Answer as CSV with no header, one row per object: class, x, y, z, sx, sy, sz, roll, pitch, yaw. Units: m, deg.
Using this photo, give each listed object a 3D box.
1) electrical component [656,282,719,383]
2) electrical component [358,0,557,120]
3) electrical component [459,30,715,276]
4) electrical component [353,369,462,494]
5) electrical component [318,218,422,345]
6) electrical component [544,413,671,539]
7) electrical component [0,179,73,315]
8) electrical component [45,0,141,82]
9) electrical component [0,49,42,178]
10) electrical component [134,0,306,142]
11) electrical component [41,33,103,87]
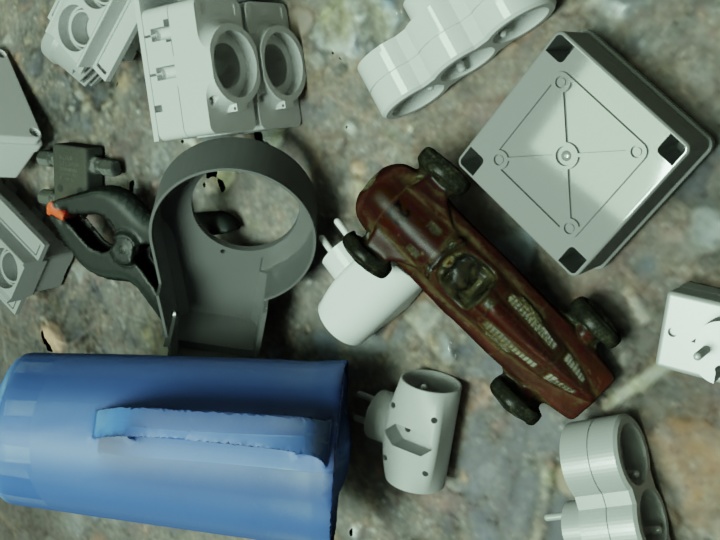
electrical component,0.212,0.044,0.615,0.083,0.076,0.047,14,107,30
electrical component,0.052,-0.164,0.694,0.138,0.052,0.073,-32,81,33
electrical component,0.136,-0.071,0.655,0.108,0.056,0.108,47,120,17
electrical component,0.030,0.109,0.767,0.079,0.043,0.077,17,108,29
electrical component,0.000,0.000,0.765,0.077,0.044,0.079,-45,74,31
electrical component,0.154,0.165,0.691,0.074,0.052,0.138,-16,90,34
electrical component,-0.317,-0.031,0.954,0.121,0.063,0.078,42,119,20
electrical component,-0.183,-0.218,0.830,0.078,0.063,0.121,47,120,17
electrical component,-0.343,-0.137,0.915,0.056,0.109,0.108,-43,65,34
electrical component,-0.100,-0.189,0.757,0.060,0.105,0.186,-3,98,33
electrical component,-0.233,-0.178,0.886,0.046,0.040,0.040,42,119,14
